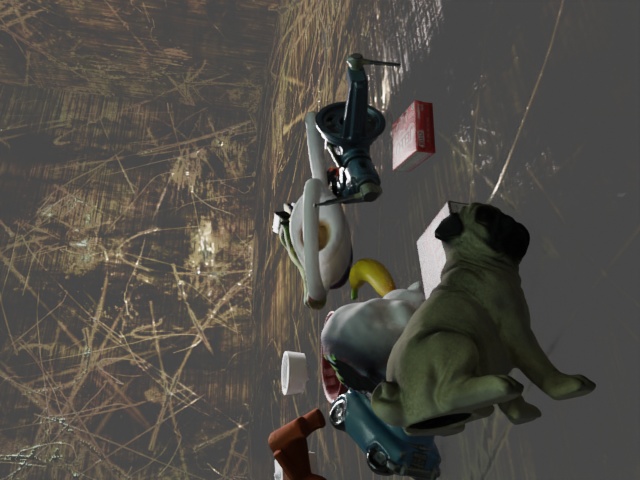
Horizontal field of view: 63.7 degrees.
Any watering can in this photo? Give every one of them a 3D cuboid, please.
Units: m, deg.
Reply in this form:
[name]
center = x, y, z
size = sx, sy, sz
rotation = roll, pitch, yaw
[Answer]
[watering can]
center = 0.003, -0.049, 0.967
size = 0.104, 0.354, 0.220
rotation = -3, -25, 8

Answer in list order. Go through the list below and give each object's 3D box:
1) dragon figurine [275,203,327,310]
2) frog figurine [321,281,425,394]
[dragon figurine]
center = -0.045, 0.053, 1.295
size = 0.122, 0.240, 0.414
rotation = -3, 14, -9
[frog figurine]
center = 0.081, 0.100, 0.620
size = 0.122, 0.162, 0.135
rotation = 39, -27, -7
